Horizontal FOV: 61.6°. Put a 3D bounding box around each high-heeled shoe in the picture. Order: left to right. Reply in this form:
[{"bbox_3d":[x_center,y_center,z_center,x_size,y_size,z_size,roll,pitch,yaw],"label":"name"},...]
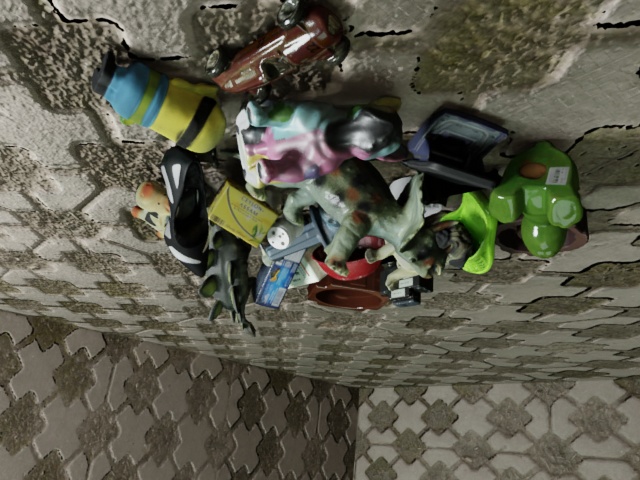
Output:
[{"bbox_3d":[-0.209,-0.039,0.906,0.145,0.086,0.248,11,125,50],"label":"high-heeled shoe"}]

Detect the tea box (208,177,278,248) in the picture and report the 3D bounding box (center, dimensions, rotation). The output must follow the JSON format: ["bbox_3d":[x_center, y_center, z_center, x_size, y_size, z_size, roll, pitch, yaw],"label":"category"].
[{"bbox_3d":[-0.137,-0.052,0.930,0.098,0.068,0.170,32,-178,-17],"label":"tea box"}]

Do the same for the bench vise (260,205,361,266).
[{"bbox_3d":[-0.006,-0.013,0.999,0.241,0.129,0.223,-25,175,9],"label":"bench vise"}]

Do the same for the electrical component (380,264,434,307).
[{"bbox_3d":[0.193,0.082,1.207,0.058,0.134,0.115,22,154,-38],"label":"electrical component"}]

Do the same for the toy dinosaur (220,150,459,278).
[{"bbox_3d":[0.025,-0.082,0.821,0.405,0.192,0.131,42,-175,14],"label":"toy dinosaur"}]

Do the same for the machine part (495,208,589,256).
[{"bbox_3d":[0.399,-0.026,0.993,0.179,0.056,0.179,7,158,3],"label":"machine part"}]

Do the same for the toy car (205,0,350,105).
[{"bbox_3d":[-0.057,-0.218,0.651,0.202,0.053,0.089,-15,153,39],"label":"toy car"}]

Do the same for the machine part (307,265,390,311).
[{"bbox_3d":[0.076,0.114,1.383,0.201,0.087,0.201,9,156,-7],"label":"machine part"}]

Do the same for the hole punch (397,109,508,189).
[{"bbox_3d":[0.194,-0.129,0.778,0.142,0.092,0.116,12,-177,-17],"label":"hole punch"}]

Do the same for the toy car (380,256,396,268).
[{"bbox_3d":[0.176,0.016,1.153,0.202,0.056,0.073,-18,153,40],"label":"toy car"}]

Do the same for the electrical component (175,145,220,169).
[{"bbox_3d":[-0.205,-0.148,0.898,0.063,0.021,0.094,3,156,9],"label":"electrical component"}]

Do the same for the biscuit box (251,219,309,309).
[{"bbox_3d":[-0.082,0.047,1.137,0.059,0.063,0.202,16,113,-24],"label":"biscuit box"}]

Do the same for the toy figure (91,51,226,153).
[{"bbox_3d":[-0.215,-0.181,0.732,0.180,0.089,0.082,19,161,-34],"label":"toy figure"}]

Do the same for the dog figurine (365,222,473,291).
[{"bbox_3d":[0.201,-0.003,0.995,0.191,0.172,0.121,-21,128,36],"label":"dog figurine"}]

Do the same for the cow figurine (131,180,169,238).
[{"bbox_3d":[-0.297,-0.051,1.054,0.127,0.085,0.194,18,161,21],"label":"cow figurine"}]

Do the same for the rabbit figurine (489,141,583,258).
[{"bbox_3d":[0.328,-0.053,0.816,0.121,0.159,0.170,-2,138,24],"label":"rabbit figurine"}]

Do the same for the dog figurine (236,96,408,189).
[{"bbox_3d":[0.007,-0.137,0.729,0.219,0.108,0.192,-9,-174,-16],"label":"dog figurine"}]

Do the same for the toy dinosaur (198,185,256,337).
[{"bbox_3d":[-0.199,0.046,1.145,0.105,0.199,0.470,-8,123,6],"label":"toy dinosaur"}]

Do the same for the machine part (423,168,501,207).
[{"bbox_3d":[0.226,-0.089,0.871,0.139,0.084,0.039,-4,133,5],"label":"machine part"}]
